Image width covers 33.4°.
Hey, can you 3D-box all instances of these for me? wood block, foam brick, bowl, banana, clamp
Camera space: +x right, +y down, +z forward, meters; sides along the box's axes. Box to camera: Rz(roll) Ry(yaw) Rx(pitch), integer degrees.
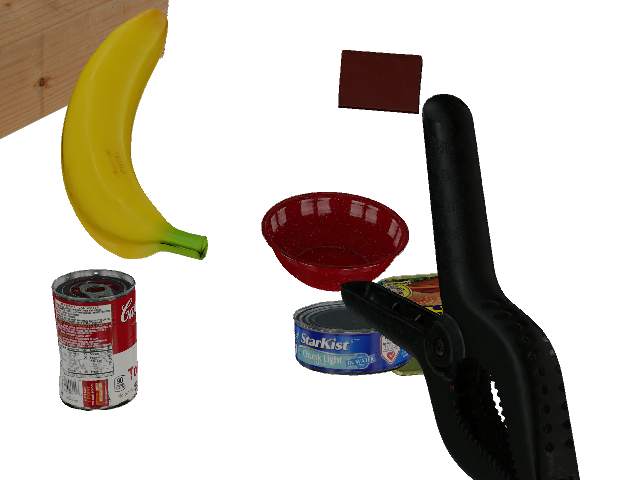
[{"bbox_3d":[-0.233,-0.178,0.923,0.090,0.091,0.205,30,43,21],"label":"wood block"},{"bbox_3d":[0.056,-0.150,1.006,0.078,0.051,0.053,5,15,3],"label":"foam brick"},{"bbox_3d":[0.015,0.008,1.174,0.162,0.055,0.162,3,32,-2],"label":"bowl"},{"bbox_3d":[-0.109,-0.057,0.590,0.069,0.198,0.037,-5,-39,-12],"label":"banana"},{"bbox_3d":[0.075,0.041,0.535,0.036,0.165,0.210,-6,45,-24],"label":"clamp"}]

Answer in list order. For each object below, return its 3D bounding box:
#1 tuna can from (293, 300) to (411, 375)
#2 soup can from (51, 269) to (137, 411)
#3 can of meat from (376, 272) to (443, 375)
[{"bbox_3d":[0.023,0.069,0.765,0.086,0.034,0.086,-1,11,0],"label":"tuna can"},{"bbox_3d":[-0.188,0.083,0.895,0.068,0.102,0.068,1,18,-1],"label":"soup can"},{"bbox_3d":[0.101,0.074,0.982,0.102,0.057,0.084,-3,31,-13],"label":"can of meat"}]
